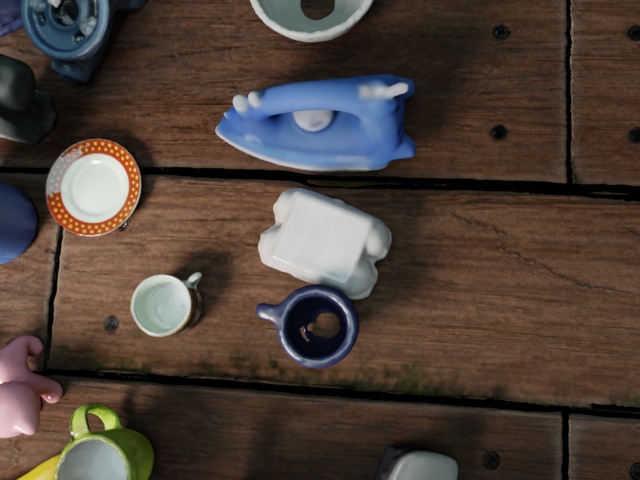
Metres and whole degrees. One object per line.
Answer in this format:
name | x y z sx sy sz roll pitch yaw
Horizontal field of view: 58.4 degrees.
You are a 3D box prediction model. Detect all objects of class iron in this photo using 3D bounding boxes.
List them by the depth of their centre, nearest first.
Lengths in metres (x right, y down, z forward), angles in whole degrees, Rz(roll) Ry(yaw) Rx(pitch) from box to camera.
iron | -0.014 -0.151 0.676 0.258 0.141 0.119 -1 83 5

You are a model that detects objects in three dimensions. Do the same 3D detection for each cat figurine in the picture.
cat figurine | -0.369 0.179 0.679 0.067 0.118 0.128 -33 81 1

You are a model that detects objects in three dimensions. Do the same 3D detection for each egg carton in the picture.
egg carton | 0.006 0.002 0.691 0.150 0.069 0.107 21 85 8

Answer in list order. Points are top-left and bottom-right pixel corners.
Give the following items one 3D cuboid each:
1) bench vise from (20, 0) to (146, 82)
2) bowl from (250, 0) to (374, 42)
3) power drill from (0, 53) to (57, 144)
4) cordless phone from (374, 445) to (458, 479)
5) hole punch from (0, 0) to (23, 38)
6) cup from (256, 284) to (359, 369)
bench vise | -0.306 -0.320 0.684 0.121 0.220 0.207 9 84 7
bowl | -0.005 -0.321 0.730 0.167 0.075 0.167 -1 83 5
power drill | -0.430 -0.187 0.685 0.229 0.208 0.076 12 84 7
cordless phone | 0.093 0.297 0.587 0.094 0.185 0.148 16 85 8
hole punch | -0.443 -0.340 0.765 0.101 0.091 0.108 -21 81 2
cup | -0.012 0.097 0.668 0.117 0.095 0.092 13 84 7
